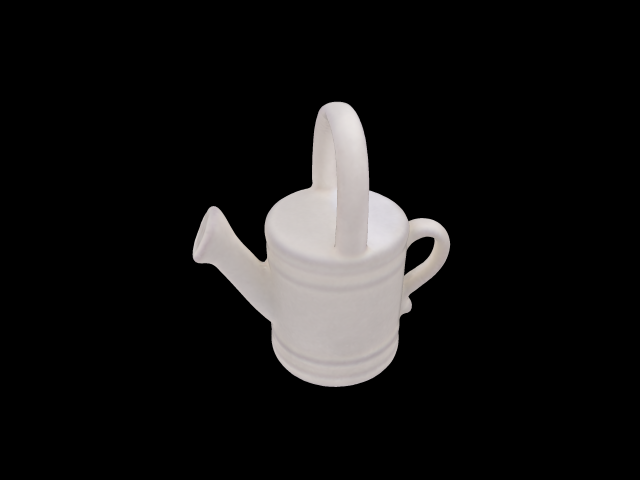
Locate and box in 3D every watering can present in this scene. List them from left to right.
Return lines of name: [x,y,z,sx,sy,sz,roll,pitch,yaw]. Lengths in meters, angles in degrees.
watering can: [0.004,0.003,0.398,0.173,0.194,0.100,-19,39,-25]
